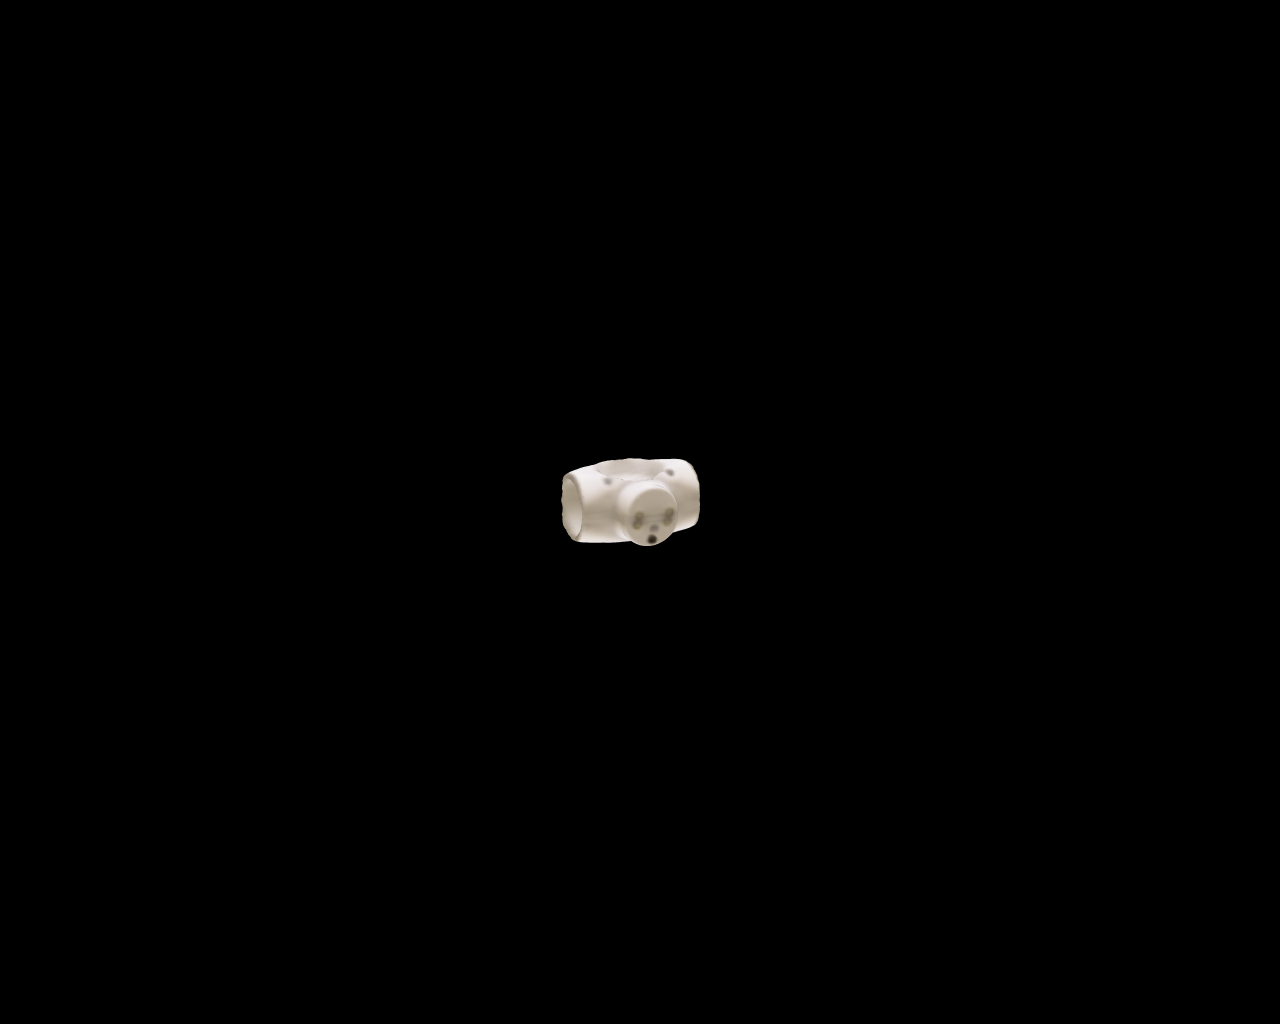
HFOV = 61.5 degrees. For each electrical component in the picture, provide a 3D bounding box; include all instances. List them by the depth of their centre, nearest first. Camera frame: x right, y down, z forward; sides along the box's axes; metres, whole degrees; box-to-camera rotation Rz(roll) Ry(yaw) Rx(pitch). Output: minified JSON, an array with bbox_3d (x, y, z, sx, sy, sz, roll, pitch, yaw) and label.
[{"bbox_3d":[0.001,-0.003,0.650,0.077,0.044,0.079,-7,20,-20],"label":"electrical component"}]
